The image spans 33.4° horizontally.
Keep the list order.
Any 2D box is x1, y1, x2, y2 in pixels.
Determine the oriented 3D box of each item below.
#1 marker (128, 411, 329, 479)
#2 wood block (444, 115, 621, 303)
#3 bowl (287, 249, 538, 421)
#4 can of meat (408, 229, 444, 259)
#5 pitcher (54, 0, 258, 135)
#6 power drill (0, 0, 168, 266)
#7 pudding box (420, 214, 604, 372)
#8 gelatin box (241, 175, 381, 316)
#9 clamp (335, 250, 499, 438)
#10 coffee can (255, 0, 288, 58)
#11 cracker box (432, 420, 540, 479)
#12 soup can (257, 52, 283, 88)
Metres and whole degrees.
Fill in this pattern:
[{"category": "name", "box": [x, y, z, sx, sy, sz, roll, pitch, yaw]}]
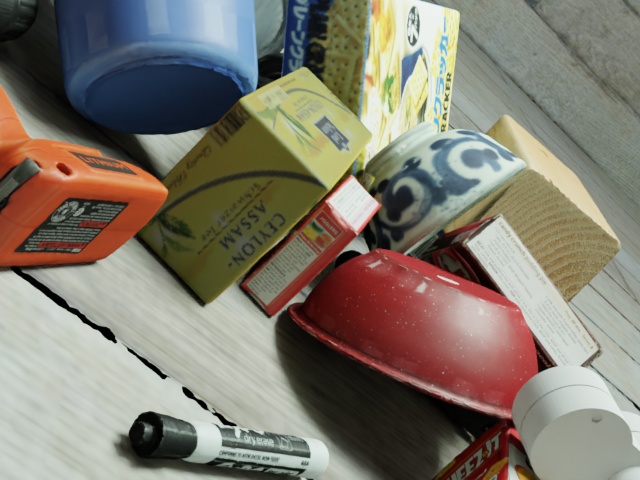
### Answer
[{"category": "marker", "box": [-0.038, 0.090, 0.465, 0.120, 0.020, 0.020, 23, 30, -51]}, {"category": "wood block", "box": [0.158, -0.022, 0.845, 0.091, 0.090, 0.206, 40, 16, -7]}, {"category": "bowl", "box": [0.065, 0.047, 0.624, 0.162, 0.055, 0.162, 22, 6, -3]}, {"category": "can of meat", "box": [0.108, 0.022, 0.880, 0.101, 0.057, 0.084, 24, 27, -50]}, {"category": "pitcher", "box": [-0.100, -0.194, 0.620, 0.149, 0.145, 0.243, 24, 54, -57]}, {"category": "power drill", "box": [-0.154, -0.074, 0.494, 0.188, 0.057, 0.184, 49, 16, 12]}, {"category": "pudding box", "box": [0.122, 0.041, 0.699, 0.113, 0.039, 0.090, 51, -13, -2]}, {"category": "gelatin box", "box": [-0.004, 0.001, 0.642, 0.030, 0.073, 0.089, 46, 18, -2]}, {"category": "clamp", "box": [0.091, 0.071, 0.757, 0.120, 0.039, 0.171, -13, 62, -51]}, {"category": "coffee can", "box": [-0.081, -0.212, 0.869, 0.102, 0.103, 0.140, 35, 21, -32]}, {"category": "cracker box", "box": [0.118, 0.201, 0.503, 0.164, 0.072, 0.213, 46, 17, -3]}, {"category": "soup can", "box": [-0.015, -0.110, 0.859, 0.068, 0.069, 0.102, 52, 18, 13]}]
